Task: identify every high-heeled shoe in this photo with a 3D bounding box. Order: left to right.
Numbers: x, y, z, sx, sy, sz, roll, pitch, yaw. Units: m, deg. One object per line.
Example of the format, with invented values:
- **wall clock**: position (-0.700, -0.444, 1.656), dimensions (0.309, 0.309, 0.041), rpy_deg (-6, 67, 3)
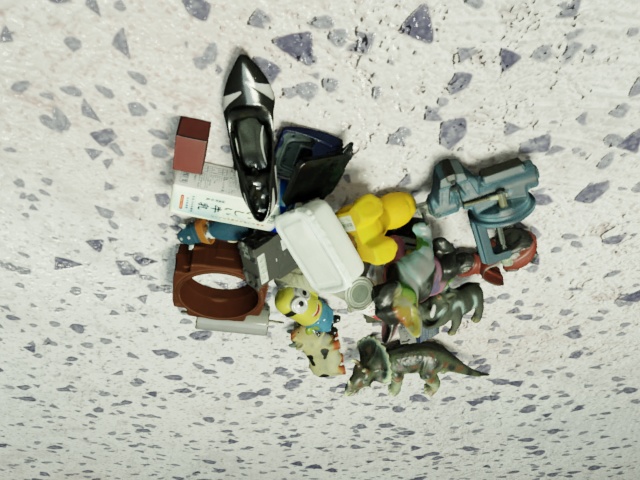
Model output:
- **high-heeled shoe**: position (-0.109, -0.148, 0.842), dimensions (0.086, 0.145, 0.248), rpy_deg (-5, 141, 3)

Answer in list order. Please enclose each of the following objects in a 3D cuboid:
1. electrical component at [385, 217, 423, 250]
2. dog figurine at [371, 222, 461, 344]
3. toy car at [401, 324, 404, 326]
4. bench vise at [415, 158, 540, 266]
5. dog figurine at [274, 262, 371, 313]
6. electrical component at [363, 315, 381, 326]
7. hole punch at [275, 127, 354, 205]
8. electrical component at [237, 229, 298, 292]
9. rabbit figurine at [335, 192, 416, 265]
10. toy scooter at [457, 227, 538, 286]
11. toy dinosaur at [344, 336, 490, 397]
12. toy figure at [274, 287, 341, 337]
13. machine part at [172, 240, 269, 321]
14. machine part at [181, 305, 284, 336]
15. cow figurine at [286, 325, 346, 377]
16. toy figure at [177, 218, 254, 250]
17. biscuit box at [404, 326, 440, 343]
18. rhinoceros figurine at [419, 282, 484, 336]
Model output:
- **electrical component**: position (0.188, -0.007, 1.088), dimensions (0.119, 0.048, 0.074), rpy_deg (8, 139, -12)
- **dog figurine**: position (0.176, 0.093, 0.996), dimensions (0.191, 0.219, 0.108), rpy_deg (34, 144, -32)
- **toy car**: position (0.193, 0.147, 1.267), dimensions (0.089, 0.053, 0.202), rpy_deg (-27, 132, 22)
- **bench vise**: position (0.297, -0.040, 0.984), dimensions (0.224, 0.129, 0.240), rpy_deg (-24, 120, 2)
- **dog figurine**: position (0.004, 0.044, 1.120), dimensions (0.191, 0.121, 0.172), rpy_deg (21, 103, 1)
- **electrical component**: position (0.139, 0.186, 1.332), dimensions (0.063, 0.021, 0.093), rpy_deg (-5, 140, 5)
- **hole punch**: position (-0.021, -0.131, 0.924), dimensions (0.116, 0.092, 0.142), rpy_deg (-12, 145, -34)
- **electrical component**: position (-0.092, 0.020, 1.055), dimensions (0.058, 0.134, 0.114), rpy_deg (31, 139, 33)
- **rabbit figurine**: position (0.104, -0.029, 0.996), dimensions (0.122, 0.173, 0.162), rpy_deg (59, 150, -4)
- **toy scooter**: position (0.383, 0.047, 1.135), dimensions (0.184, 0.075, 0.135), rpy_deg (-28, 133, 32)
- **toy dinosaur**: position (0.256, 0.325, 1.434), dimensions (0.405, 0.131, 0.192), rpy_deg (-9, 140, 0)
- **toy figure**: position (-0.030, 0.168, 1.262), dimensions (0.089, 0.082, 0.180), rpy_deg (-28, 134, 24)
- **machine part**: position (-0.215, 0.091, 1.166), dimensions (0.201, 0.087, 0.201), rpy_deg (8, 140, -11)
- **machine part**: position (-0.207, 0.183, 1.280), dimensions (0.243, 0.079, 0.079), rpy_deg (7, 139, -10)
- **cow figurine**: position (-0.009, 0.275, 1.380), dimensions (0.127, 0.086, 0.194), rpy_deg (-15, 125, -1)
- **toy figure**: position (-0.207, -0.020, 1.057), dimensions (0.155, 0.064, 0.058), rpy_deg (-8, 177, 15)
- **biscuit box**: position (0.226, 0.131, 1.192), dimensions (0.063, 0.059, 0.202), rpy_deg (-20, 127, -19)
- **rhinoceros figurine**: position (0.272, 0.139, 1.136), dimensions (0.190, 0.073, 0.112), rpy_deg (-12, 124, -28)
